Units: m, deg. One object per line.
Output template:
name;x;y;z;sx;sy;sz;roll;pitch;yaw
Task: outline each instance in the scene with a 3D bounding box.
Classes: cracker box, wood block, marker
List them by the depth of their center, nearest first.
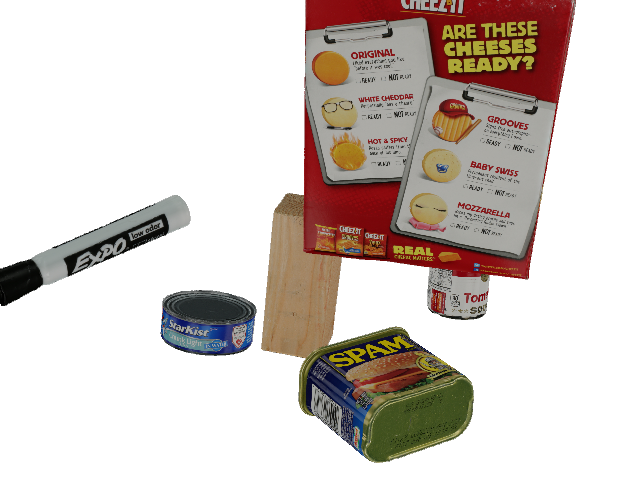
marker;-0.125;0.005;0.576;0.120;0.020;0.020;-26;14;-32
cracker box;0.074;-0.084;0.719;0.164;0.214;0.072;7;37;8
wood block;-0.023;0.049;1.486;0.090;0.206;0.090;10;22;8

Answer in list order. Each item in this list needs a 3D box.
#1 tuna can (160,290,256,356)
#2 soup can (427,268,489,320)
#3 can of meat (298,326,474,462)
tuna can;-0.102;0.075;0.972;0.086;0.034;0.086;6;15;-2
soup can;0.156;0.030;1.190;0.068;0.102;0.068;3;15;-1
can of meat;0.049;0.112;0.777;0.101;0.057;0.084;-12;27;-31
